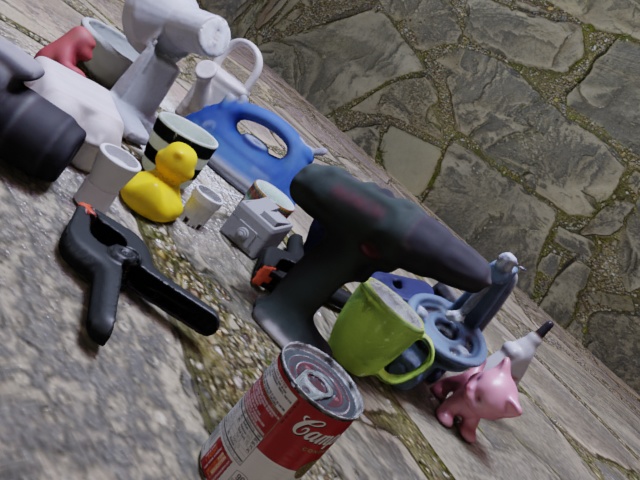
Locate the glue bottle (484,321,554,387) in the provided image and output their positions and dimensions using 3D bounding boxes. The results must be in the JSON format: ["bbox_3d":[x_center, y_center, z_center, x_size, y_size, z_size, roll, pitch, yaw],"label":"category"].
[{"bbox_3d":[0.277,0.181,0.838,0.078,0.173,0.037,28,18,-35],"label":"glue bottle"}]

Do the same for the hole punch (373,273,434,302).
[{"bbox_3d":[0.114,0.088,0.884,0.101,0.091,0.108,37,15,-7],"label":"hole punch"}]

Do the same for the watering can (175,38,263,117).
[{"bbox_3d":[-0.185,-0.297,1.100,0.101,0.194,0.173,36,15,-10],"label":"watering can"}]

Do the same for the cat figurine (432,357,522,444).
[{"bbox_3d":[0.210,0.195,0.742,0.067,0.117,0.128,37,15,-6],"label":"cat figurine"}]

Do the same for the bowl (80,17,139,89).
[{"bbox_3d":[-0.334,-0.290,0.957,0.168,0.074,0.167,36,15,-11],"label":"bowl"}]

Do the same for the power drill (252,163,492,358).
[{"bbox_3d":[0.033,0.035,0.613,0.229,0.208,0.076,44,15,18],"label":"power drill"}]

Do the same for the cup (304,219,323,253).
[{"bbox_3d":[0.008,0.003,0.872,0.091,0.095,0.118,46,16,25],"label":"cup"}]

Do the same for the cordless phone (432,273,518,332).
[{"bbox_3d":[0.264,0.105,1.006,0.094,0.185,0.147,32,16,-26],"label":"cordless phone"}]

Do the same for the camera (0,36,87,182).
[{"bbox_3d":[-0.284,-0.115,0.509,0.137,0.100,0.143,34,15,-19],"label":"camera"}]

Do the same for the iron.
[{"bbox_3d":[-0.118,-0.171,0.993,0.258,0.141,0.118,38,15,-5],"label":"iron"}]

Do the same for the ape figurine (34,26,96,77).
[{"bbox_3d":[-0.341,-0.249,0.785,0.076,0.092,0.077,31,16,-27],"label":"ape figurine"}]

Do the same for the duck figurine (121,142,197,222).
[{"bbox_3d":[-0.179,-0.074,0.669,0.078,0.086,0.104,36,15,-10],"label":"duck figurine"}]

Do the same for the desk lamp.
[{"bbox_3d":[-0.232,-0.267,0.861,0.118,0.213,0.202,19,24,-52],"label":"desk lamp"}]

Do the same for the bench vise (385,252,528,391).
[{"bbox_3d":[0.182,0.096,0.768,0.121,0.219,0.208,40,15,4],"label":"bench vise"}]

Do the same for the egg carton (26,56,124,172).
[{"bbox_3d":[-0.287,-0.145,0.652,0.108,0.069,0.150,24,21,-44],"label":"egg carton"}]
